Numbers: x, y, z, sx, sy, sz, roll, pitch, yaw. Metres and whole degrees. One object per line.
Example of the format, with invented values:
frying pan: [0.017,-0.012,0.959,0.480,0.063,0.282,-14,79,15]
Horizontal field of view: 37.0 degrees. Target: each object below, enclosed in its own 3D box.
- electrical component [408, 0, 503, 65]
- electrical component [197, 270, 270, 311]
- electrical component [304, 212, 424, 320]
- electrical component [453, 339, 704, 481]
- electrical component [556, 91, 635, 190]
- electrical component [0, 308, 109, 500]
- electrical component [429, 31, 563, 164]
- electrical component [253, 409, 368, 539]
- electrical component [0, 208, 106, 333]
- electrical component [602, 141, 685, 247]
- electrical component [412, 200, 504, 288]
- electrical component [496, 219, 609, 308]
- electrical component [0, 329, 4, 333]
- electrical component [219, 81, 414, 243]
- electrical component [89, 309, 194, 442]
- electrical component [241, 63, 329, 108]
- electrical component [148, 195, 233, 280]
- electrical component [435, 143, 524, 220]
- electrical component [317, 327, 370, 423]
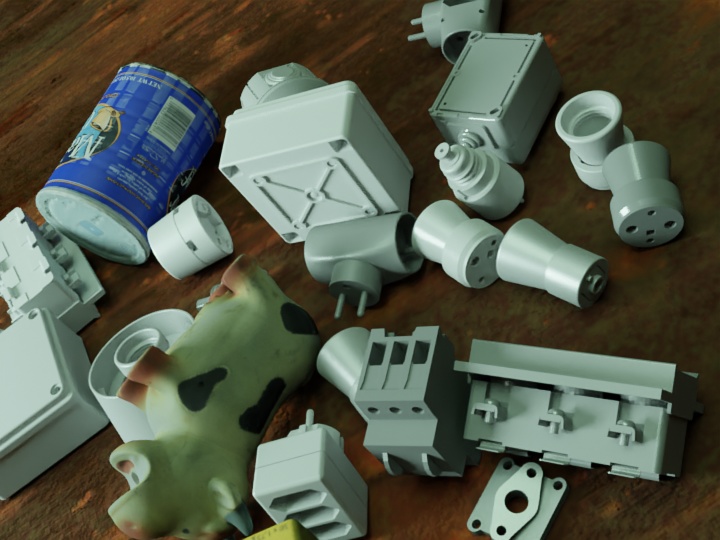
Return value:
electrical component: [0.076,-0.204,0.879,0.079,0.043,0.077,-7,53,27]
electrical component: [-0.096,0.021,0.818,0.061,0.035,0.035,-16,49,24]
electrical component: [0.000,0.000,0.766,0.077,0.044,0.079,-7,55,32]
electrical component: [0.123,0.080,0.615,0.121,0.079,0.063,5,81,34]
electrical component: [0.162,-0.087,0.727,0.045,0.055,0.045,-17,49,20]
electrical component: [-0.264,0.103,0.841,0.109,0.056,0.108,-36,45,2]
electrical component: [0.099,-0.119,0.787,0.062,0.061,0.096,11,63,37]
electrical component: [-0.029,0.123,0.675,0.047,0.065,0.076,-18,39,17]
electrical component: [-0.276,0.003,0.921,0.079,0.063,0.121,-40,45,-1]
electrical component: [0.183,-0.049,0.693,0.045,0.045,0.055,-17,49,20]
electrical component: [0.069,-0.017,0.738,0.045,0.045,0.055,-46,47,-8]
electrical component: [0.127,-0.002,0.695,0.065,0.044,0.044,27,73,37]
electrical component: [-0.315,0.063,0.904,0.066,0.055,0.048,18,67,39]
electrical component: [-0.031,-0.077,0.802,0.109,0.108,0.056,-10,54,25]
electrical component: [-0.150,0.079,0.801,0.099,0.064,0.099,-20,34,14]
electrical component: [-0.056,-0.125,0.875,0.080,0.080,0.051,-38,40,1]
electrical component: [-0.137,-0.025,0.865,0.047,0.055,0.055,-31,46,12]
electrical component: [0.081,-0.065,0.749,0.040,0.078,0.040,-24,51,35]
electrical component: [0.006,0.074,0.710,0.044,0.044,0.065,-40,50,-2]
